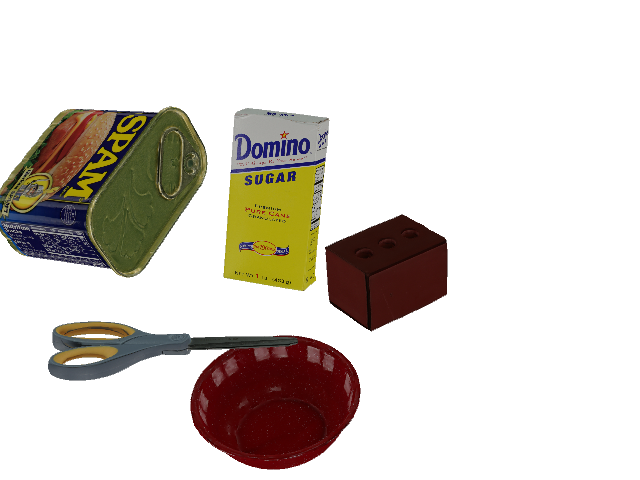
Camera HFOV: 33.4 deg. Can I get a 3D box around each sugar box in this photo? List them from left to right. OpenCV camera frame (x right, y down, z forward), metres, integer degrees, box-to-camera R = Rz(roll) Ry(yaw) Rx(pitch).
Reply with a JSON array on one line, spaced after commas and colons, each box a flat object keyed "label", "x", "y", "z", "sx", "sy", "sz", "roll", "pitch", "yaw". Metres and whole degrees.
[{"label": "sugar box", "x": -0.046, "y": -0.043, "z": 1.098, "sx": 0.093, "sy": 0.176, "sz": 0.048, "roll": 8, "pitch": 16, "yaw": 15}]

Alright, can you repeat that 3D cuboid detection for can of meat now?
[{"label": "can of meat", "x": -0.129, "y": -0.032, "z": 0.624, "sx": 0.084, "sy": 0.102, "sz": 0.057, "roll": 6, "pitch": -39, "yaw": 32}]

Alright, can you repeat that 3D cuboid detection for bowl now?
[{"label": "bowl", "x": -0.040, "y": 0.164, "z": 1.018, "sx": 0.162, "sy": 0.055, "sz": 0.162, "roll": -5, "pitch": 37, "yaw": 3}]

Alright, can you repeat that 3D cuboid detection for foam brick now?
[{"label": "foam brick", "x": 0.050, "y": 0.023, "z": 0.800, "sx": 0.078, "sy": 0.051, "sz": 0.053, "roll": -23, "pitch": 35, "yaw": -29}]

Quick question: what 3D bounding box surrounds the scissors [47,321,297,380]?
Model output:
[{"label": "scissors", "x": -0.127, "y": 0.090, "z": 0.850, "sx": 0.202, "sy": 0.016, "sz": 0.096, "roll": 4, "pitch": 21, "yaw": 14}]
